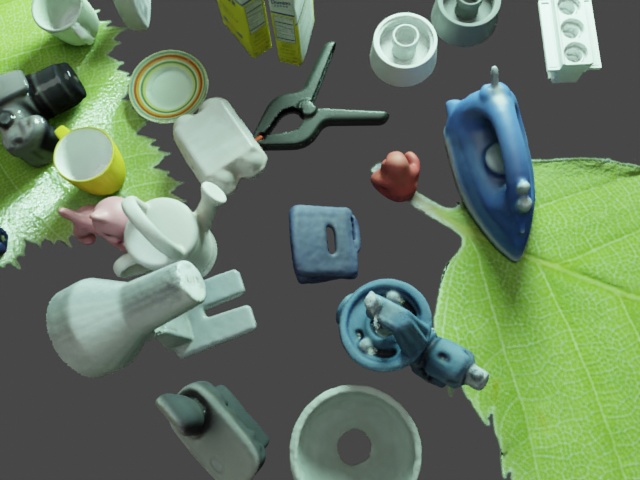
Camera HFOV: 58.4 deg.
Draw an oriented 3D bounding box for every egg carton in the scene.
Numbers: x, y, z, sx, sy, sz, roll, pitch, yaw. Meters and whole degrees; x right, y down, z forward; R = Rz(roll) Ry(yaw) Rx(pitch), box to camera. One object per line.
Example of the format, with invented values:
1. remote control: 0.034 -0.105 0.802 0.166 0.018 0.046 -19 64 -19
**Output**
1. egg carton: -0.155 -0.141 0.872 0.107 0.069 0.150 -35 76 -6

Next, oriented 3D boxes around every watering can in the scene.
1. watering can: -0.206 -0.012 0.777 0.100 0.194 0.173 29 79 11

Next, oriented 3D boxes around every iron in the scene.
1. iron: 0.258 -0.107 0.801 0.118 0.141 0.258 -12 75 1

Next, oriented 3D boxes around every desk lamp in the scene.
1. desk lamp: -0.207 0.092 0.740 0.203 0.213 0.118 -21 75 -2

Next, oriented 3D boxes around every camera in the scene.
1. camera: -0.438 -0.213 0.892 0.137 0.101 0.143 -29 75 -4

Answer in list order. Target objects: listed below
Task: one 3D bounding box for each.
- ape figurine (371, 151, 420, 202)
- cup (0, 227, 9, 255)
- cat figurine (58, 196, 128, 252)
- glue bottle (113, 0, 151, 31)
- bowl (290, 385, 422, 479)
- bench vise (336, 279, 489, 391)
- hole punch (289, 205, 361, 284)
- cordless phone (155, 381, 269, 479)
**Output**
1. ape figurine: 0.112 -0.100 0.834 0.078 0.092 0.076 -11 75 1
2. cup: -0.495 -0.002 0.843 0.117 0.095 0.092 23 78 9
3. cat figurine: -0.312 -0.030 0.828 0.127 0.118 0.067 8 76 6
4. glue bottle: -0.312 -0.409 0.898 0.037 0.173 0.078 -1 75 4
5. bowl: 0.046 0.275 0.749 0.167 0.075 0.167 -1 75 3
6. bench vise: 0.117 0.111 0.713 0.207 0.220 0.121 11 76 7
7. hole punch: 0.007 0.003 0.814 0.101 0.091 0.108 -6 75 2
8. cordless phone: -0.141 0.246 0.711 0.147 0.185 0.094 41 82 13
